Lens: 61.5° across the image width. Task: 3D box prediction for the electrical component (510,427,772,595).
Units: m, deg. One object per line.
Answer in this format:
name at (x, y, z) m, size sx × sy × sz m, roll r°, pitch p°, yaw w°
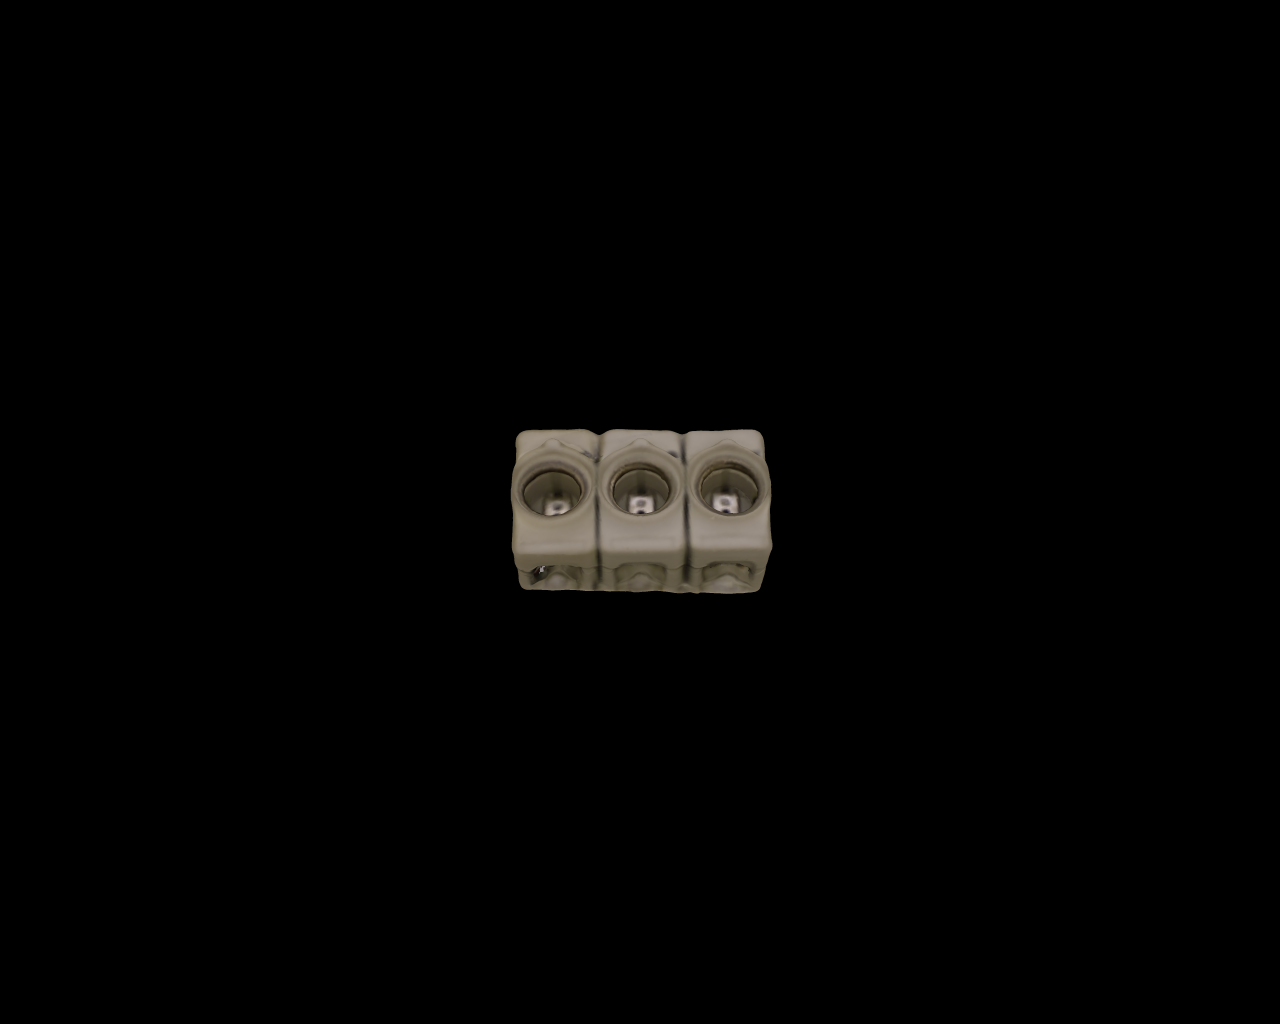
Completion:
electrical component at (0.001, -0.003, 0.650) m, size 0.150 × 0.090 × 0.061 m, roll 0°, pitch -32°, yaw 0°
